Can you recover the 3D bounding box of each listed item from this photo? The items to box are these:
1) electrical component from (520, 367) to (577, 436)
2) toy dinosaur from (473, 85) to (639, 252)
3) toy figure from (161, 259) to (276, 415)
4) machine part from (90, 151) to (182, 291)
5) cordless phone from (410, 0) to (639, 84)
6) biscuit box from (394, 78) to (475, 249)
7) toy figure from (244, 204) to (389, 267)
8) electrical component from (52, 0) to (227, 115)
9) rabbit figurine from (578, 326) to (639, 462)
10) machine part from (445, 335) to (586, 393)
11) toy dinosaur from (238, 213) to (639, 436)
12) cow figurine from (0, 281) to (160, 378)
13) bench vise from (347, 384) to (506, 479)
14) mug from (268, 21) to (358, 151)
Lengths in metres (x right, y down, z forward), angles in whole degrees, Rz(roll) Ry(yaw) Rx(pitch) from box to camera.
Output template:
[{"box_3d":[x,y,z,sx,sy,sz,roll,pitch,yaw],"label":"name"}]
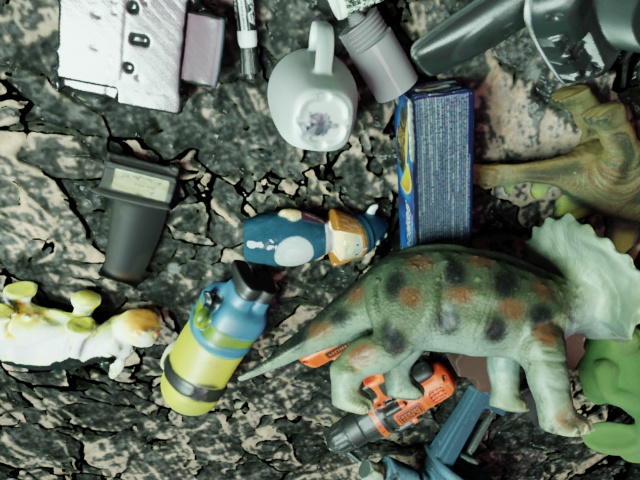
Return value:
[{"box_3d":[0.249,0.174,0.607,0.048,0.075,0.119,-41,111,18],"label":"electrical component"},{"box_3d":[0.386,-0.076,0.543,0.472,0.105,0.198,-6,126,6],"label":"toy dinosaur"},{"box_3d":[-0.114,0.109,0.579,0.082,0.089,0.180,32,112,-14],"label":"toy figure"},{"box_3d":[-0.185,-0.017,0.534,0.084,0.039,0.138,8,115,-20],"label":"machine part"},{"box_3d":[0.186,-0.179,0.478,0.184,0.089,0.146,-22,157,32],"label":"cordless phone"},{"box_3d":[0.114,-0.053,0.540,0.063,0.059,0.202,-9,118,-4],"label":"biscuit box"},{"box_3d":[-0.001,-0.002,0.556,0.154,0.058,0.064,-2,156,-8],"label":"toy figure"},{"box_3d":[-0.147,-0.171,0.447,0.134,0.058,0.114,7,118,-10],"label":"electrical component"},{"box_3d":[0.384,0.194,0.641,0.121,0.170,0.159,23,112,-17],"label":"rabbit figurine"},{"box_3d":[0.235,0.108,0.643,0.179,0.056,0.179,-2,119,-5],"label":"machine part"},{"box_3d":[0.125,0.067,0.506,0.405,0.131,0.192,4,83,3],"label":"toy dinosaur"},{"box_3d":[-0.259,0.107,0.571,0.167,0.068,0.098,11,121,-9],"label":"cow figurine"},{"box_3d":[0.165,0.280,0.695,0.223,0.129,0.240,31,90,-11],"label":"bench vise"},{"box_3d":[0.000,-0.126,0.460,0.081,0.107,0.109,8,118,-13],"label":"mug"}]
